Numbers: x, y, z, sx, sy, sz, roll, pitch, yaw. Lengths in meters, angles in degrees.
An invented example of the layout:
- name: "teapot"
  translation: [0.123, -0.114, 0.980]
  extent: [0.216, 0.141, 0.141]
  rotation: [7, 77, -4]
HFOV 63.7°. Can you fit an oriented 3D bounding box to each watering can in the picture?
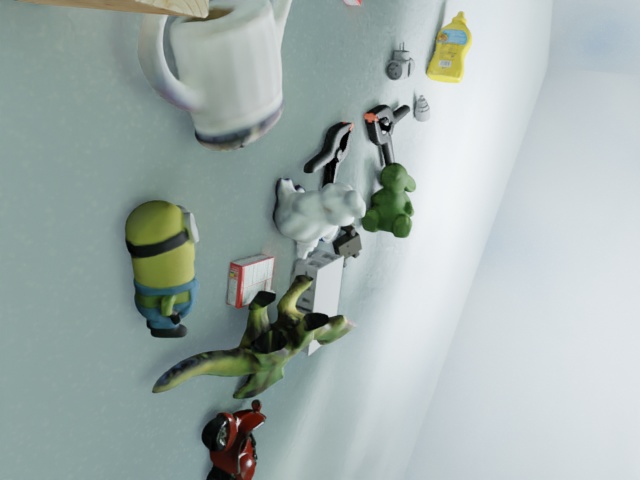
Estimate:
- name: "watering can"
  translation: [-0.090, -0.256, 0.672]
  extent: [0.354, 0.104, 0.219]
  rotation: [-48, 144, -41]

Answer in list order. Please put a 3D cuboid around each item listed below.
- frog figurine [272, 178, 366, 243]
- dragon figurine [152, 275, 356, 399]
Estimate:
- name: "frog figurine"
  translation: [0.003, -0.045, 0.897]
  extent: [0.124, 0.160, 0.135]
  rotation: [-62, 151, -18]
- name: "dragon figurine"
  translation: [-0.094, 0.206, 0.886]
  extent: [0.414, 0.124, 0.237]
  rotation: [-22, 141, -34]
